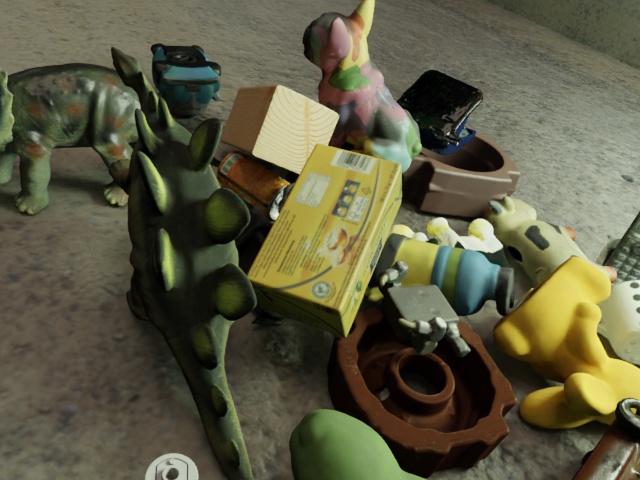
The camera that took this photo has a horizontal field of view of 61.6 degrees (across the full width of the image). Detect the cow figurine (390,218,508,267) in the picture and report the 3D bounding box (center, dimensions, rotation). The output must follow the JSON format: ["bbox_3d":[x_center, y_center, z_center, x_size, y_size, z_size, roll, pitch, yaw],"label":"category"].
[{"bbox_3d":[0.163,0.024,0.698,0.167,0.068,0.098,0,44,-20],"label":"cow figurine"}]

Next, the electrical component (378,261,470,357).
[{"bbox_3d":[0.096,0.068,0.526,0.078,0.045,0.102,0,39,-17],"label":"electrical component"}]

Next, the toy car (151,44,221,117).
[{"bbox_3d":[-0.231,-0.261,0.900,0.109,0.102,0.162,-7,37,-26],"label":"toy car"}]

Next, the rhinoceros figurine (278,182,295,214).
[{"bbox_3d":[-0.001,-0.002,0.633,0.073,0.112,0.190,-19,55,-1],"label":"rhinoceros figurine"}]

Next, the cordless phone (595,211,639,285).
[{"bbox_3d":[0.461,0.025,0.710,0.147,0.184,0.089,29,32,19],"label":"cordless phone"}]

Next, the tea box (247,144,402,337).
[{"bbox_3d":[0.010,-0.003,0.528,0.098,0.068,0.169,18,64,18],"label":"tea box"}]

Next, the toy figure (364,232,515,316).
[{"bbox_3d":[0.127,0.039,0.613,0.180,0.089,0.082,4,-15,23],"label":"toy figure"}]

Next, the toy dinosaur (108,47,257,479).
[{"bbox_3d":[-0.119,0.021,0.475,0.105,0.198,0.471,-15,77,-22],"label":"toy dinosaur"}]

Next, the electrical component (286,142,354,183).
[{"bbox_3d":[0.012,-0.114,0.834,0.134,0.058,0.115,29,35,18],"label":"electrical component"}]

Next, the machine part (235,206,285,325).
[{"bbox_3d":[-0.069,0.029,0.598,0.039,0.084,0.139,34,23,-54],"label":"machine part"}]

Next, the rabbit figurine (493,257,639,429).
[{"bbox_3d":[0.276,0.126,0.564,0.173,0.122,0.162,47,45,9],"label":"rabbit figurine"}]

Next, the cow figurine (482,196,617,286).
[{"bbox_3d":[0.302,0.010,0.759,0.127,0.085,0.195,9,35,-21],"label":"cow figurine"}]

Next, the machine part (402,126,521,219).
[{"bbox_3d":[0.210,-0.122,0.899,0.201,0.087,0.201,5,36,-13],"label":"machine part"}]

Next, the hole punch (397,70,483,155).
[{"bbox_3d":[0.180,-0.186,0.844,0.142,0.092,0.116,37,70,24],"label":"hole punch"}]

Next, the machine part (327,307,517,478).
[{"bbox_3d":[0.093,0.139,0.517,0.179,0.056,0.179,10,36,-8],"label":"machine part"}]

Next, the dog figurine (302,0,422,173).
[{"bbox_3d":[0.060,-0.208,0.735,0.192,0.219,0.108,33,61,24],"label":"dog figurine"}]

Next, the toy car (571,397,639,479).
[{"bbox_3d":[0.229,0.208,0.445,0.202,0.089,0.053,-20,46,-42],"label":"toy car"}]

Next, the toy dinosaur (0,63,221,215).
[{"bbox_3d":[-0.288,-0.142,0.637,0.405,0.192,0.131,-16,48,-36],"label":"toy dinosaur"}]

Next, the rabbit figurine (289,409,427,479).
[{"bbox_3d":[0.032,0.193,0.343,0.159,0.121,0.170,18,46,-26],"label":"rabbit figurine"}]
